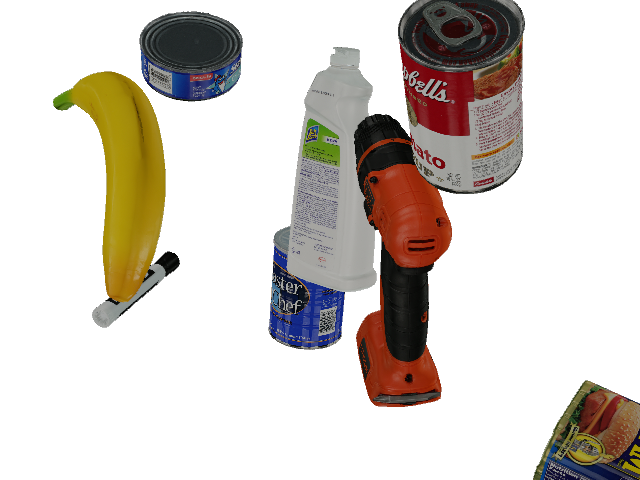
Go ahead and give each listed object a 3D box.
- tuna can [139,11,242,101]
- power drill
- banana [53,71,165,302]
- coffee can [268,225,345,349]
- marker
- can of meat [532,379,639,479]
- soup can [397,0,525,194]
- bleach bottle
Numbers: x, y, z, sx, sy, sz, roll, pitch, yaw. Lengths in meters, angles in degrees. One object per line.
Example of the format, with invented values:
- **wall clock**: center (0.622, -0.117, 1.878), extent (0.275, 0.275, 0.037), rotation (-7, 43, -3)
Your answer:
- **tuna can**: center (-0.109, -0.155, 0.899), extent (0.086, 0.086, 0.034), rotation (3, -45, -3)
- **power drill**: center (0.055, 0.015, 0.803), extent (0.057, 0.188, 0.184), rotation (-5, 30, -3)
- **banana**: center (-0.127, -0.050, 0.678), extent (0.037, 0.070, 0.198), rotation (15, 35, -36)
- **coffee can**: center (-0.016, 0.062, 1.447), extent (0.103, 0.140, 0.103), rotation (4, 24, -2)
- **marker**: center (-0.164, 0.042, 0.967), extent (0.020, 0.020, 0.121), rotation (0, 25, 28)
- **can of meat**: center (0.216, 0.159, 0.791), extent (0.084, 0.057, 0.101), rotation (24, 40, 24)
- **soup can**: center (0.082, -0.084, 0.610), extent (0.068, 0.068, 0.102), rotation (0, -39, 11)
- **bleach bottle**: center (0.021, -0.078, 1.144), extent (0.103, 0.251, 0.067), rotation (17, 19, 38)
